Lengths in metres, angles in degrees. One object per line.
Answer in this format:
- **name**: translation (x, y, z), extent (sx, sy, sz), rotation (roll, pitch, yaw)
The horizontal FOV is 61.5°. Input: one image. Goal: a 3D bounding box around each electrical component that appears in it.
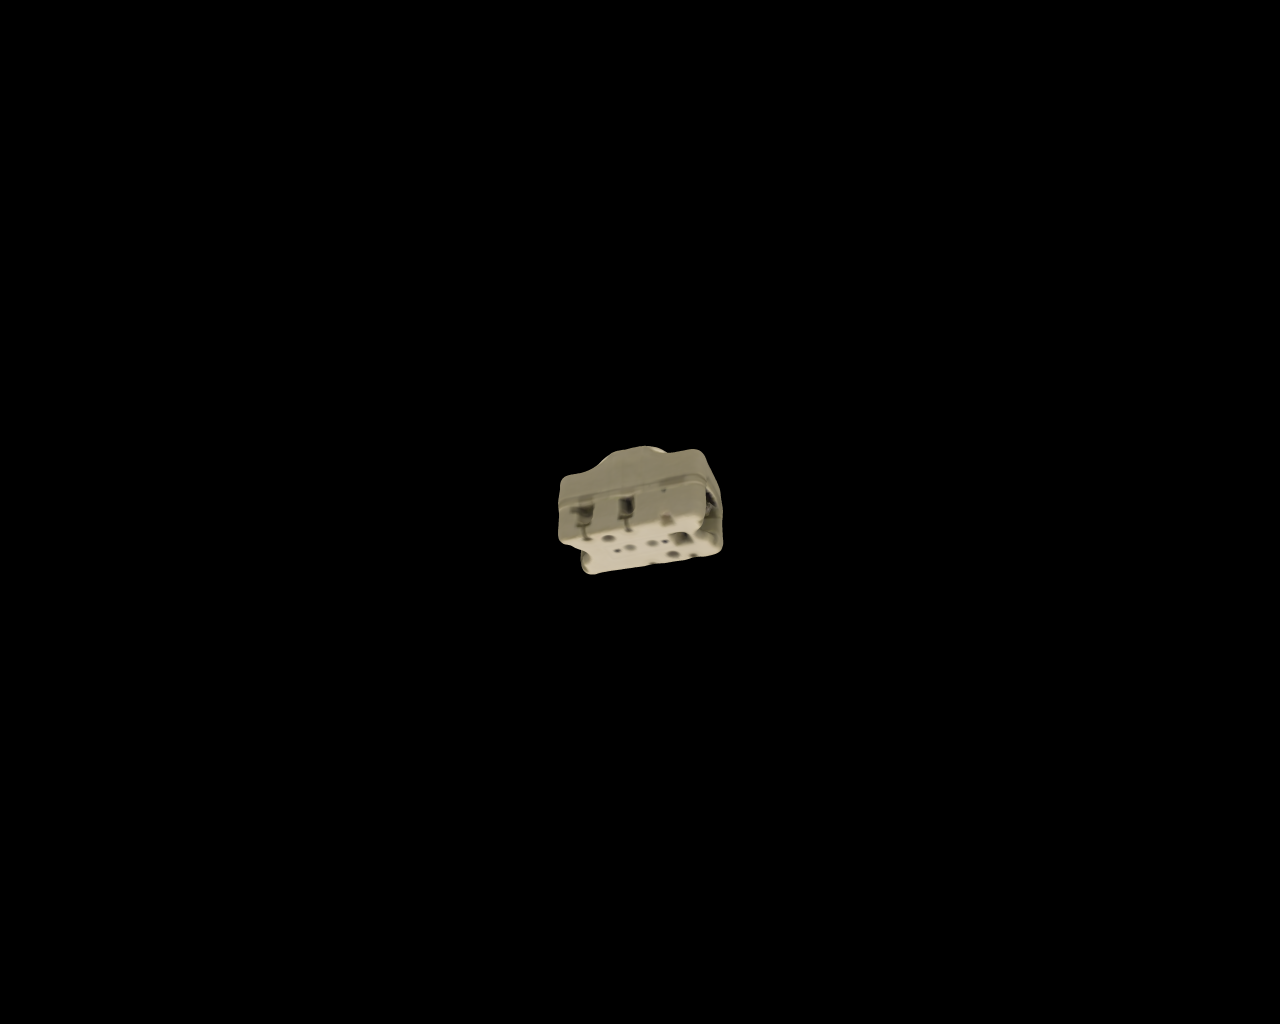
- **electrical component**: translation (0.001, -0.003, 0.650), extent (0.089, 0.056, 0.050), rotation (-11, -36, 16)
